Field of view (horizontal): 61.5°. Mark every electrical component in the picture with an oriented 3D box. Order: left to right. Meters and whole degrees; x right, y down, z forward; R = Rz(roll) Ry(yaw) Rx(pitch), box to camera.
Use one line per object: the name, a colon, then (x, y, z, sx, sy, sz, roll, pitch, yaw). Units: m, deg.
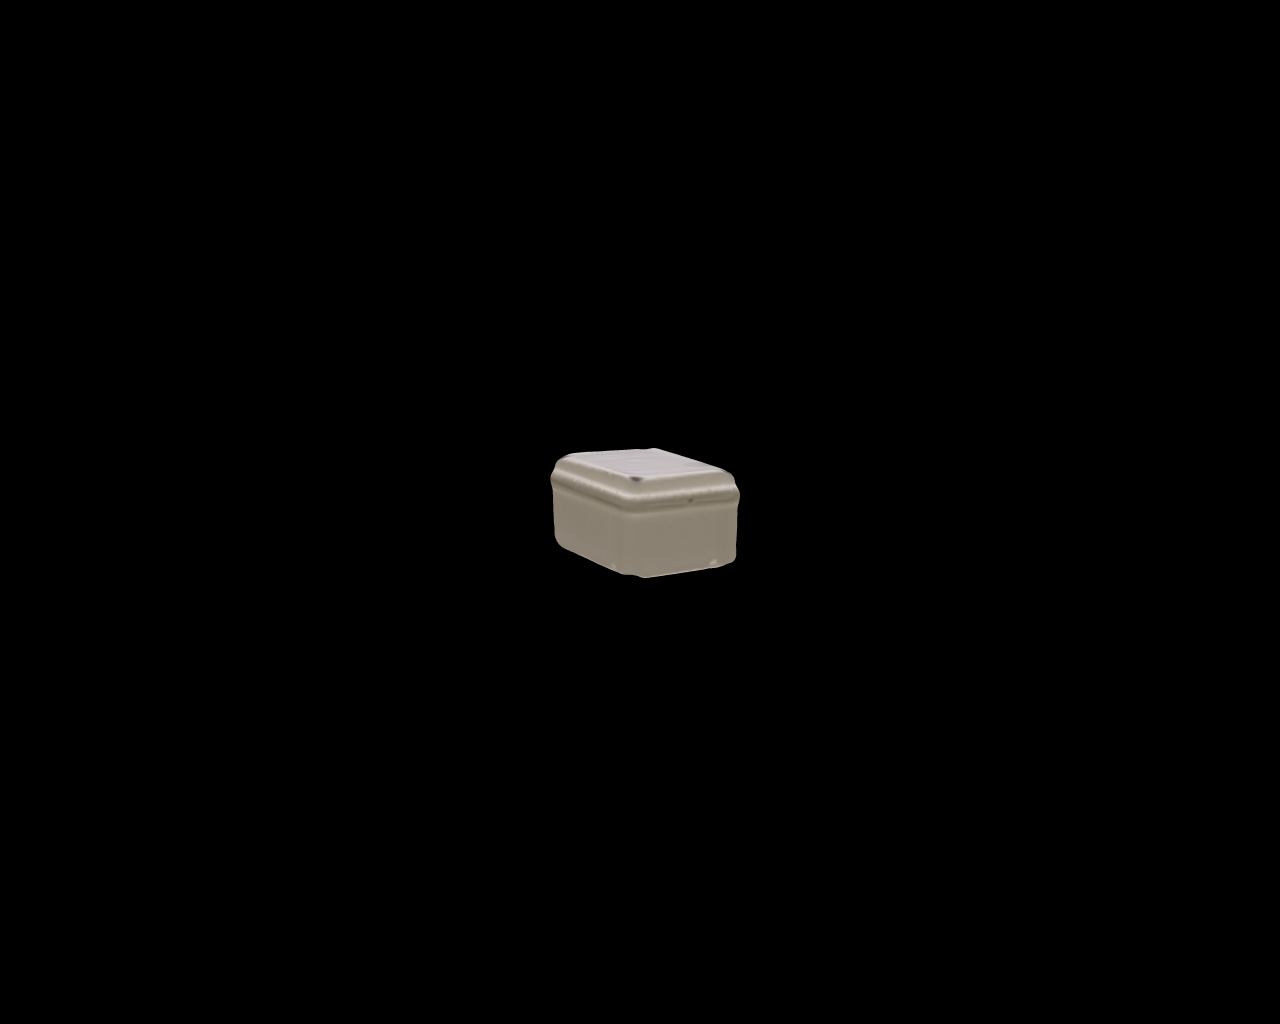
electrical component: (0.001, -0.003, 0.650, 0.078, 0.057, 0.113, -6, 13, -27)
